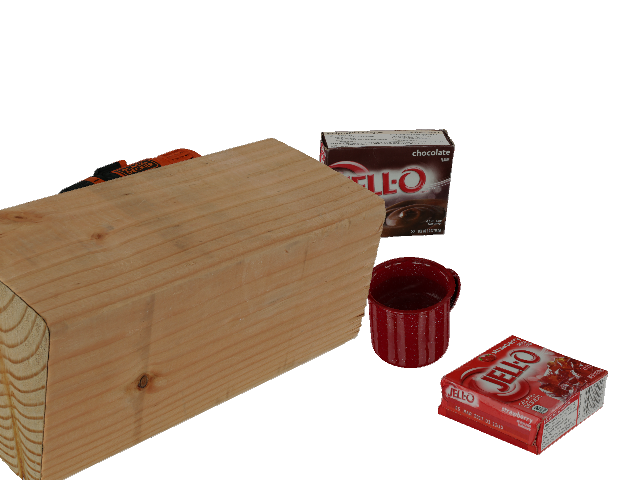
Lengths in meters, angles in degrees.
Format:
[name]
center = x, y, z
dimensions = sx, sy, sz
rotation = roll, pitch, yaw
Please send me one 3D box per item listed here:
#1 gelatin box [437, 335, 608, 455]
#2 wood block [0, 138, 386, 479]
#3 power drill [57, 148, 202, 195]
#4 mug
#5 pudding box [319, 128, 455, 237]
[gelatin box]
center = 0.130, 0.096, 0.681
dimensions = 0.073, 0.030, 0.089
rotation = 20, 26, 37
[wood block]
center = -0.072, 0.024, 0.521
dimensions = 0.090, 0.091, 0.205
rotation = 31, 35, 33
[power drill]
center = -0.103, -0.004, 0.762
dimensions = 0.188, 0.057, 0.184
rotation = 25, 36, 31
[mug]
center = 0.100, 0.071, 1.103
dimensions = 0.117, 0.081, 0.093
rotation = -31, 43, -32
[pudding box]
center = 0.054, -0.049, 0.921
dimensions = 0.113, 0.090, 0.039
rotation = -4, 34, -9
